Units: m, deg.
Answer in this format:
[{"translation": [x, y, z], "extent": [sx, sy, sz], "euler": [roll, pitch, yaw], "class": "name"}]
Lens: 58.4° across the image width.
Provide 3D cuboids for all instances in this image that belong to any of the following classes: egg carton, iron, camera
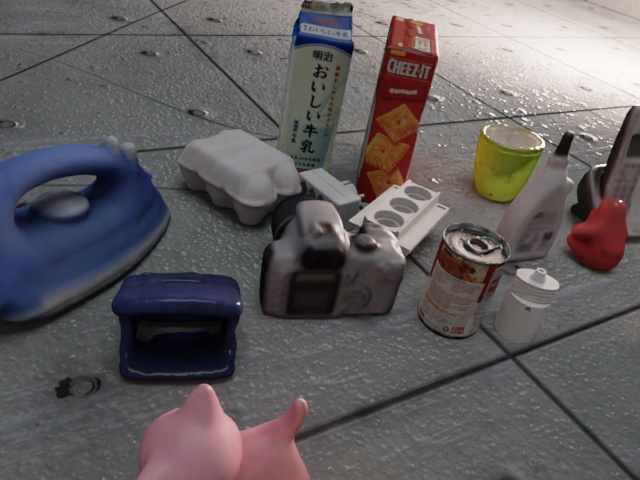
[{"translation": [-0.100, -0.083, 0.724], "extent": [0.150, 0.069, 0.107], "euler": [31, 39, 26], "class": "egg carton"}, {"translation": [-0.242, -0.034, 0.549], "extent": [0.118, 0.141, 0.259], "euler": [27, 38, 22], "class": "iron"}, {"translation": [0.006, 0.002, 0.606], "extent": [0.143, 0.101, 0.136], "euler": [1, 36, -15], "class": "camera"}]

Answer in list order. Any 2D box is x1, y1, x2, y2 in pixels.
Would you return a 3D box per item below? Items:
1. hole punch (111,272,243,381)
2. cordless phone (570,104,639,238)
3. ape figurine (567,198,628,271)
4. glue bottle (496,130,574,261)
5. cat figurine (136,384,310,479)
[{"translation": [-0.124, 0.058, 0.497], "extent": [0.109, 0.091, 0.101], "euler": [2, 36, -13], "class": "hole punch"}, {"translation": [0.449, -0.096, 0.799], "extent": [0.148, 0.185, 0.094], "euler": [-4, 37, -21], "class": "cordless phone"}, {"translation": [0.366, -0.013, 0.739], "extent": [0.078, 0.092, 0.076], "euler": [9, 35, -3], "class": "ape figurine"}, {"translation": [0.271, -0.053, 0.696], "extent": [0.078, 0.173, 0.037], "euler": [-4, 37, -21], "class": "glue bottle"}, {"translation": [-0.063, 0.140, 0.375], "extent": [0.128, 0.118, 0.067], "euler": [-11, 40, -29], "class": "cat figurine"}]
